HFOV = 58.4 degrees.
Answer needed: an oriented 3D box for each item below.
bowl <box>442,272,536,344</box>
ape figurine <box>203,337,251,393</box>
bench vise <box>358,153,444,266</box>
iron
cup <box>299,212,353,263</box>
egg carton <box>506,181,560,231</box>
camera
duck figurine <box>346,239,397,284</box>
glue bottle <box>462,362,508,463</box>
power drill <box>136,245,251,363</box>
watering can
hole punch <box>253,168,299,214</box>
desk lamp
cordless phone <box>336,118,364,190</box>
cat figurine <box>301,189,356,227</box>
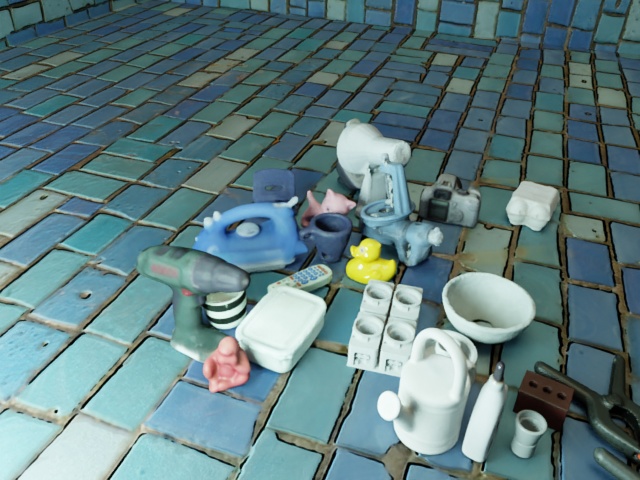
[{"bbox_3d":[0.304,0.137,1.055,0.167,0.075,0.167,1,34,-1],"label":"bowl"},{"bbox_3d":[-0.149,0.196,0.932,0.077,0.092,0.076,15,36,18],"label":"ape figurine"},{"bbox_3d":[0.180,-0.070,1.223,0.206,0.220,0.122,18,38,22],"label":"bench vise"},{"bbox_3d":[-0.157,-0.017,1.198,0.259,0.141,0.118,-8,35,-14],"label":"iron"},{"bbox_3d":[0.011,0.004,1.217,0.118,0.095,0.091,-13,37,-20],"label":"cup"},{"bbox_3d":[0.519,-0.087,1.397,0.107,0.069,0.150,19,38,23],"label":"egg carton"},{"bbox_3d":[0.324,-0.113,1.399,0.143,0.101,0.137,12,36,15],"label":"camera"},{"bbox_3d":[0.107,0.038,1.180,0.104,0.086,0.077,6,35,7],"label":"duck figurine"},{"bbox_3d":[0.243,0.237,0.818,0.037,0.173,0.078,21,39,26],"label":"glue bottle"},{"bbox_3d":[-0.206,0.102,0.964,0.228,0.208,0.076,20,38,24],"label":"power drill"},{"bbox_3d":[0.162,0.215,0.827,0.100,0.194,0.173,21,39,26],"label":"watering can"},{"bbox_3d":[-0.108,-0.115,1.389,0.108,0.091,0.101,-2,35,-5],"label":"hole punch"},{"bbox_3d":[0.138,-0.155,1.351,0.118,0.214,0.202,-24,42,-32],"label":"desk lamp"},{"bbox_3d":[0.112,-0.234,1.491,0.093,0.185,0.148,27,42,33],"label":"cordless phone"},{"bbox_3d":[0.018,-0.073,1.310,0.127,0.118,0.067,26,41,31],"label":"cat figurine"}]
